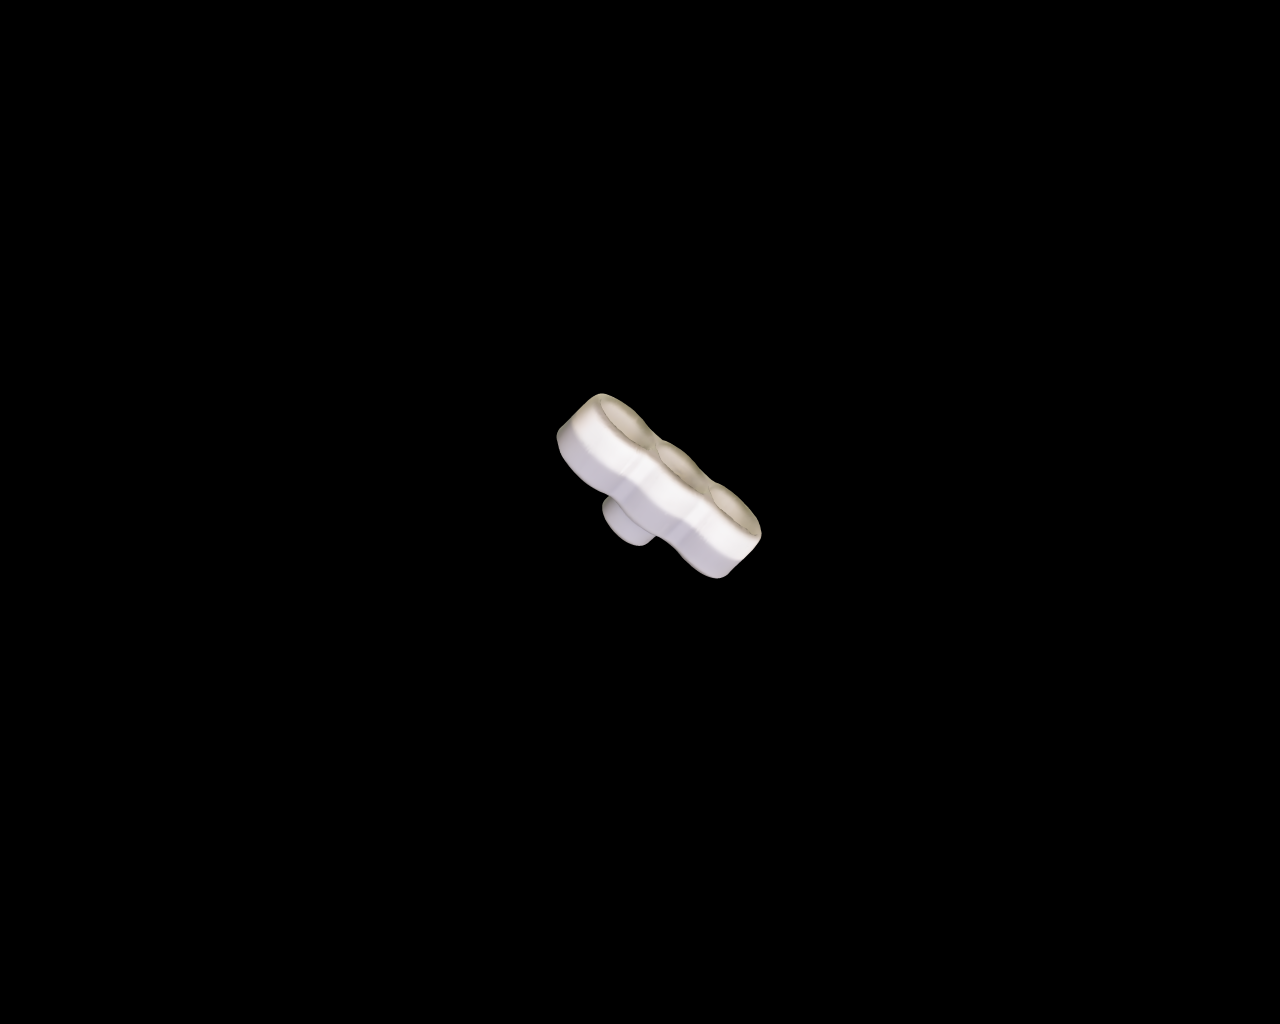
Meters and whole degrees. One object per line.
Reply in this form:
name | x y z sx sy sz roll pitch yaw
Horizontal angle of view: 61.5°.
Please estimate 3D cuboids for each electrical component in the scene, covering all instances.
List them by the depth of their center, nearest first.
electrical component | 0.001 -0.003 0.650 0.138 0.073 0.052 38 22 -18
